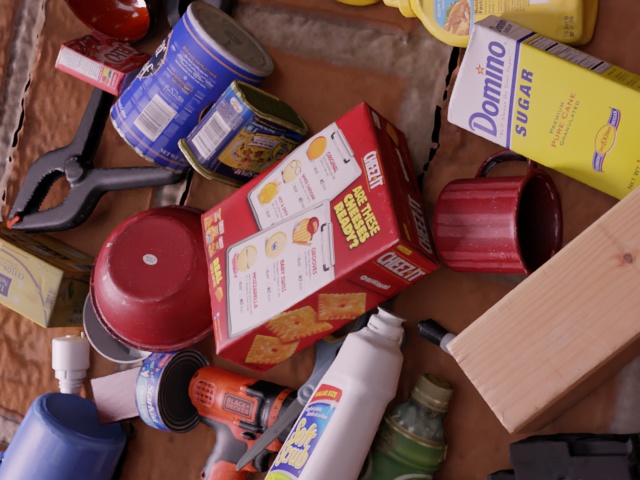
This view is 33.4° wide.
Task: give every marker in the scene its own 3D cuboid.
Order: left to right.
[{"bbox_3d":[0.136,0.105,0.943,0.121,0.020,0.020,32,105,28],"label":"marker"}]

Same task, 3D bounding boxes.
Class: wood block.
[{"bbox_3d":[0.215,0.056,0.844,0.206,0.090,0.091,-42,67,17],"label":"wood block"}]

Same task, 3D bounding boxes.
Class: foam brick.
[{"bbox_3d":[-0.193,0.161,1.123,0.078,0.052,0.051,-17,80,29],"label":"foam brick"}]

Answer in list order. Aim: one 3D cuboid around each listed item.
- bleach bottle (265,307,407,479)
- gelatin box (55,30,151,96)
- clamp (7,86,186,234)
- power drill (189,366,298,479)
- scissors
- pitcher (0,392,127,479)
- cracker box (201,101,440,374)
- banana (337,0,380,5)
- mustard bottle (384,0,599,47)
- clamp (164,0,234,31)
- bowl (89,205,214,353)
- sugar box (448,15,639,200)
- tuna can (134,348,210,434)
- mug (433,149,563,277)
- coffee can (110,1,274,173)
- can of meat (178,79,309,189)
[{"bbox_3d":[0.008,0.175,0.938,0.251,0.068,0.103,-65,17,4],"label":"bleach bottle"},{"bbox_3d":[-0.223,-0.187,1.116,0.073,0.089,0.030,26,114,4],"label":"gelatin box"},{"bbox_3d":[-0.260,-0.084,1.165,0.210,0.036,0.164,-31,69,12],"label":"clamp"},{"bbox_3d":[-0.059,0.230,1.039,0.185,0.057,0.188,15,94,28],"label":"power drill"},{"bbox_3d":[-0.012,0.124,0.998,0.202,0.016,0.096,-32,59,4],"label":"scissors"},{"bbox_3d":[-0.314,0.286,1.145,0.145,0.149,0.243,34,102,30],"label":"pitcher"},{"bbox_3d":[-0.006,0.001,0.977,0.214,0.072,0.164,-33,48,26],"label":"cracker box"},{"bbox_3d":[0.004,-0.282,1.030,0.070,0.037,0.198,-48,66,7],"label":"banana"},{"bbox_3d":[0.142,-0.216,0.928,0.192,0.058,0.096,5,96,31],"label":"mustard bottle"},{"bbox_3d":[-0.128,-0.280,1.107,0.120,0.039,0.171,27,102,31],"label":"clamp"},{"bbox_3d":[-0.160,0.028,1.064,0.162,0.055,0.162,-3,67,8],"label":"bowl"},{"bbox_3d":[0.196,-0.108,0.872,0.176,0.048,0.093,26,124,20],"label":"sugar box"},{"bbox_3d":[-0.147,0.150,1.077,0.034,0.086,0.086,4,90,33],"label":"tuna can"},{"bbox_3d":[0.151,-0.024,0.904,0.082,0.093,0.117,0,70,36],"label":"mug"},{"bbox_3d":[-0.128,-0.151,1.065,0.140,0.102,0.103,-47,66,21],"label":"coffee can"},{"bbox_3d":[-0.071,-0.099,1.029,0.084,0.101,0.057,-47,58,19],"label":"can of meat"}]
